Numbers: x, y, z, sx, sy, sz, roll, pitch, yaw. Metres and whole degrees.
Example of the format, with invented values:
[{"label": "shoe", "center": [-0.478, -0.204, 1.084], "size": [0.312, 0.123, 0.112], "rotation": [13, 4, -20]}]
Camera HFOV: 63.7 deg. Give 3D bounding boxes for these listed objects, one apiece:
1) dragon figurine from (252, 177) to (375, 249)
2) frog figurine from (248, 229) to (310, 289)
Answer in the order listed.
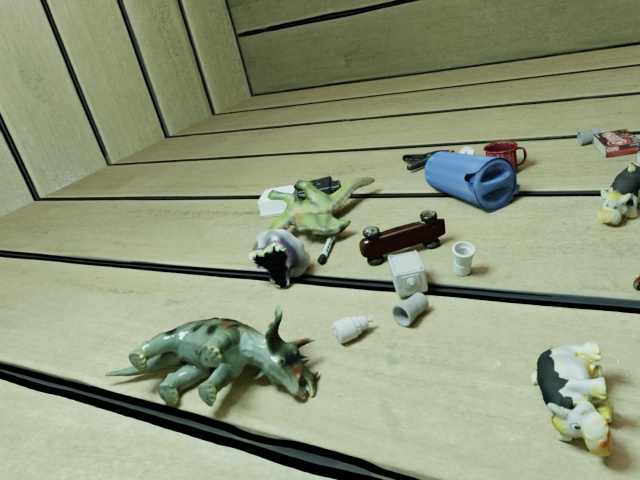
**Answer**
[{"label": "dragon figurine", "center": [0.004, -0.070, 1.389], "size": [0.412, 0.119, 0.247], "rotation": [-20, 35, -11]}, {"label": "frog figurine", "center": [-0.086, 0.024, 1.210], "size": [0.137, 0.121, 0.162], "rotation": [24, 21, 3]}]
